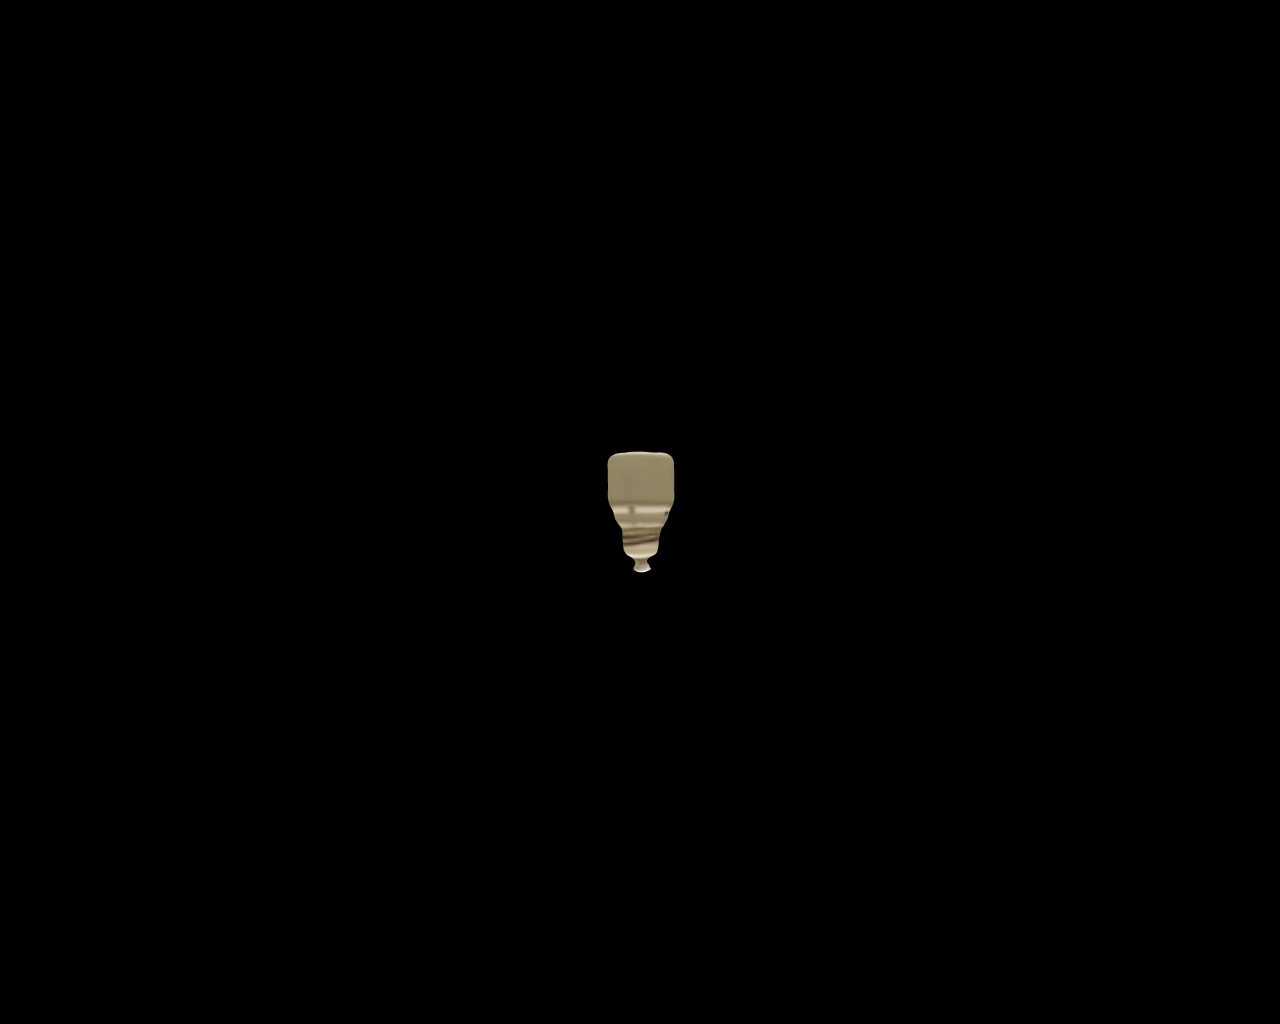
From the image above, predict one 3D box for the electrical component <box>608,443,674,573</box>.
[{"bbox_3d":[0.001,-0.003,0.650,0.040,0.078,0.040,0,0,0],"label":"electrical component"}]
